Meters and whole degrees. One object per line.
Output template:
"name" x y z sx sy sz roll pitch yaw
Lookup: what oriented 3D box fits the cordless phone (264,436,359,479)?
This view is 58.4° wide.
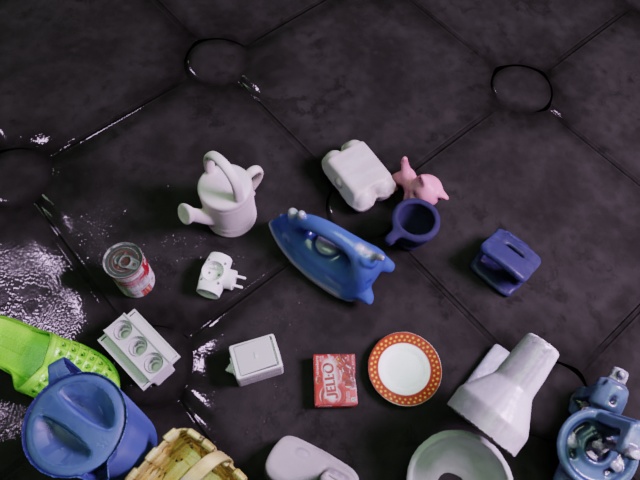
"cordless phone" -0.012 0.349 0.850 0.147 0.185 0.094 24 65 9

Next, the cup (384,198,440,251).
"cup" 0.165 -0.012 1.086 0.118 0.095 0.091 -35 70 -18

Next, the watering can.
"watering can" -0.177 -0.085 1.051 0.100 0.194 0.173 25 65 10

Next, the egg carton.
"egg carton" 0.075 -0.130 1.155 0.107 0.069 0.150 -31 69 -16

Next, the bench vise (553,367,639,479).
"bench vise" 0.435 0.283 0.884 0.121 0.220 0.207 11 64 3

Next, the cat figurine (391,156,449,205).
"cat figurine" 0.192 -0.108 1.122 0.067 0.118 0.127 -25 67 -14

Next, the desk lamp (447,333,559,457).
"desk lamp" 0.286 0.237 0.903 0.117 0.213 0.203 37 68 15

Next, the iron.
"iron" 0.010 0.004 1.046 0.258 0.141 0.119 30 66 12

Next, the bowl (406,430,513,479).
"bowl" 0.214 0.390 0.902 0.167 0.075 0.167 1 64 -2

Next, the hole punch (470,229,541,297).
"hole punch" 0.352 0.032 1.075 0.108 0.091 0.101 40 69 16
